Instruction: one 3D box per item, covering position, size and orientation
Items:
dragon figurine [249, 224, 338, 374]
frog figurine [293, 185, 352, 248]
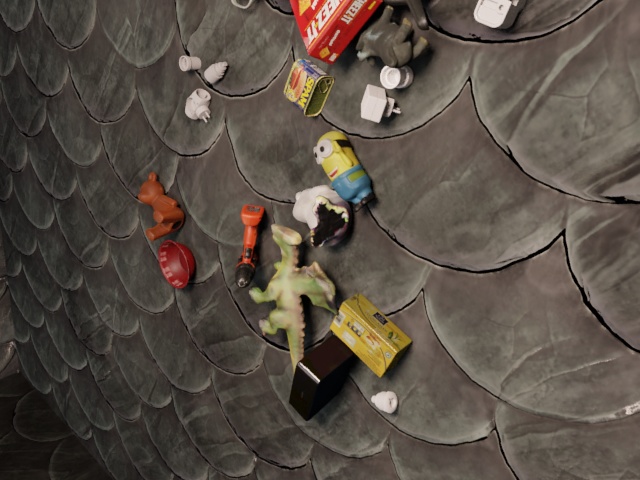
[{"bbox_3d":[-0.047,0.157,1.256,0.240,0.123,0.411,-23,87,51],"label":"dragon figurine"},{"bbox_3d":[0.004,-0.061,1.202,0.161,0.123,0.135,-134,29,-70],"label":"frog figurine"}]
